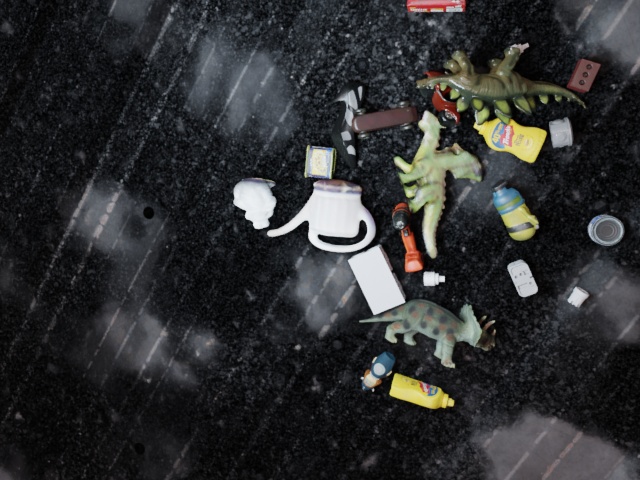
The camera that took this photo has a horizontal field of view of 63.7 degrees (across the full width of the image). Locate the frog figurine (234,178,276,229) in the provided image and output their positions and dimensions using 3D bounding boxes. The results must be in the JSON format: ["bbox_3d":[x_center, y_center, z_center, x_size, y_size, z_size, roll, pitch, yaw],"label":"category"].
[{"bbox_3d":[-0.209,-0.117,1.650,0.137,0.122,0.160,4,87,-5],"label":"frog figurine"}]

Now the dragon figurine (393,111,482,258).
[{"bbox_3d":[0.358,-0.175,1.507,0.242,0.123,0.410,-21,92,8],"label":"dragon figurine"}]

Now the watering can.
[{"bbox_3d":[0.005,-0.081,1.602,0.348,0.104,0.223,8,97,14],"label":"watering can"}]
